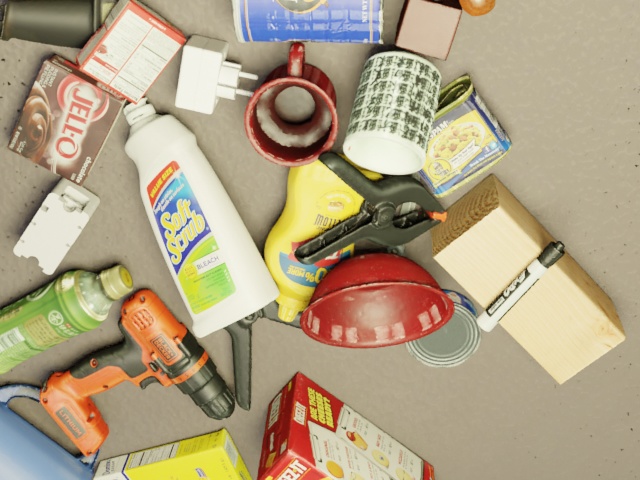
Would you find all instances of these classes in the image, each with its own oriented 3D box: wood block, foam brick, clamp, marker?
[{"bbox_3d":[0.220,0.042,1.140,0.091,0.090,0.206,-41,107,20],"label":"wood block"},{"bbox_3d":[0.105,-0.215,1.035,0.053,0.078,0.051,16,117,-3],"label":"foam brick"},{"bbox_3d":[0.056,-0.039,1.092,0.171,0.039,0.120,-10,127,-29],"label":"clamp"},{"bbox_3d":[0.204,0.046,1.081,0.020,0.020,0.121,35,114,-12],"label":"marker"},{"bbox_3d":[-0.083,0.089,1.212,0.165,0.036,0.210,-41,105,11],"label":"clamp"}]

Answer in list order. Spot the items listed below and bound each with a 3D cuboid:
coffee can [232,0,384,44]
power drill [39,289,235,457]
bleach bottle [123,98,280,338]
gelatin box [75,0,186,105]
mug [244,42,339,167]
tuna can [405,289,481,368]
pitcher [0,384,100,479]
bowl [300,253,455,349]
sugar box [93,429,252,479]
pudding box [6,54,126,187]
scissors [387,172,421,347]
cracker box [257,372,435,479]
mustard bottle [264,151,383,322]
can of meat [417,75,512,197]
[{"bbox_3d":[-0.008,-0.240,1.019,0.140,0.102,0.103,1,115,4],"label":"coffee can"},{"bbox_3d":[-0.215,0.172,1.245,0.188,0.057,0.184,-34,103,9],"label":"power drill"},{"bbox_3d":[-0.142,-0.029,1.128,0.103,0.068,0.251,-27,92,30],"label":"bleach bottle"},{"bbox_3d":[-0.191,-0.192,1.077,0.073,0.030,0.089,31,107,-36],"label":"gelatin box"},{"bbox_3d":[-0.025,-0.142,1.077,0.093,0.081,0.117,2,115,4],"label":"mug"},{"bbox_3d":[0.138,0.100,1.204,0.086,0.033,0.086,2,115,4],"label":"tuna can"},{"bbox_3d":[-0.393,0.247,1.275,0.242,0.149,0.145,43,126,-11],"label":"pitcher"},{"bbox_3d":[0.057,0.058,1.116,0.162,0.055,0.162,-4,152,-2],"label":"bowl"},{"bbox_3d":[-0.180,0.299,1.317,0.176,0.048,0.093,-18,113,11],"label":"sugar box"},{"bbox_3d":[-0.266,-0.126,1.127,0.090,0.039,0.114,28,115,-7],"label":"pudding box"},{"bbox_3d":[0.066,0.018,1.178,0.096,0.016,0.202,5,101,26],"label":"scissors"},{"bbox_3d":[0.034,0.271,1.221,0.213,0.164,0.072,36,110,-12],"label":"cracker box"},{"bbox_3d":[-0.007,0.002,1.144,0.096,0.058,0.192,12,112,-23],"label":"mustard bottle"},{"bbox_3d":[0.135,-0.105,1.096,0.102,0.057,0.084,-33,110,18],"label":"can of meat"}]
